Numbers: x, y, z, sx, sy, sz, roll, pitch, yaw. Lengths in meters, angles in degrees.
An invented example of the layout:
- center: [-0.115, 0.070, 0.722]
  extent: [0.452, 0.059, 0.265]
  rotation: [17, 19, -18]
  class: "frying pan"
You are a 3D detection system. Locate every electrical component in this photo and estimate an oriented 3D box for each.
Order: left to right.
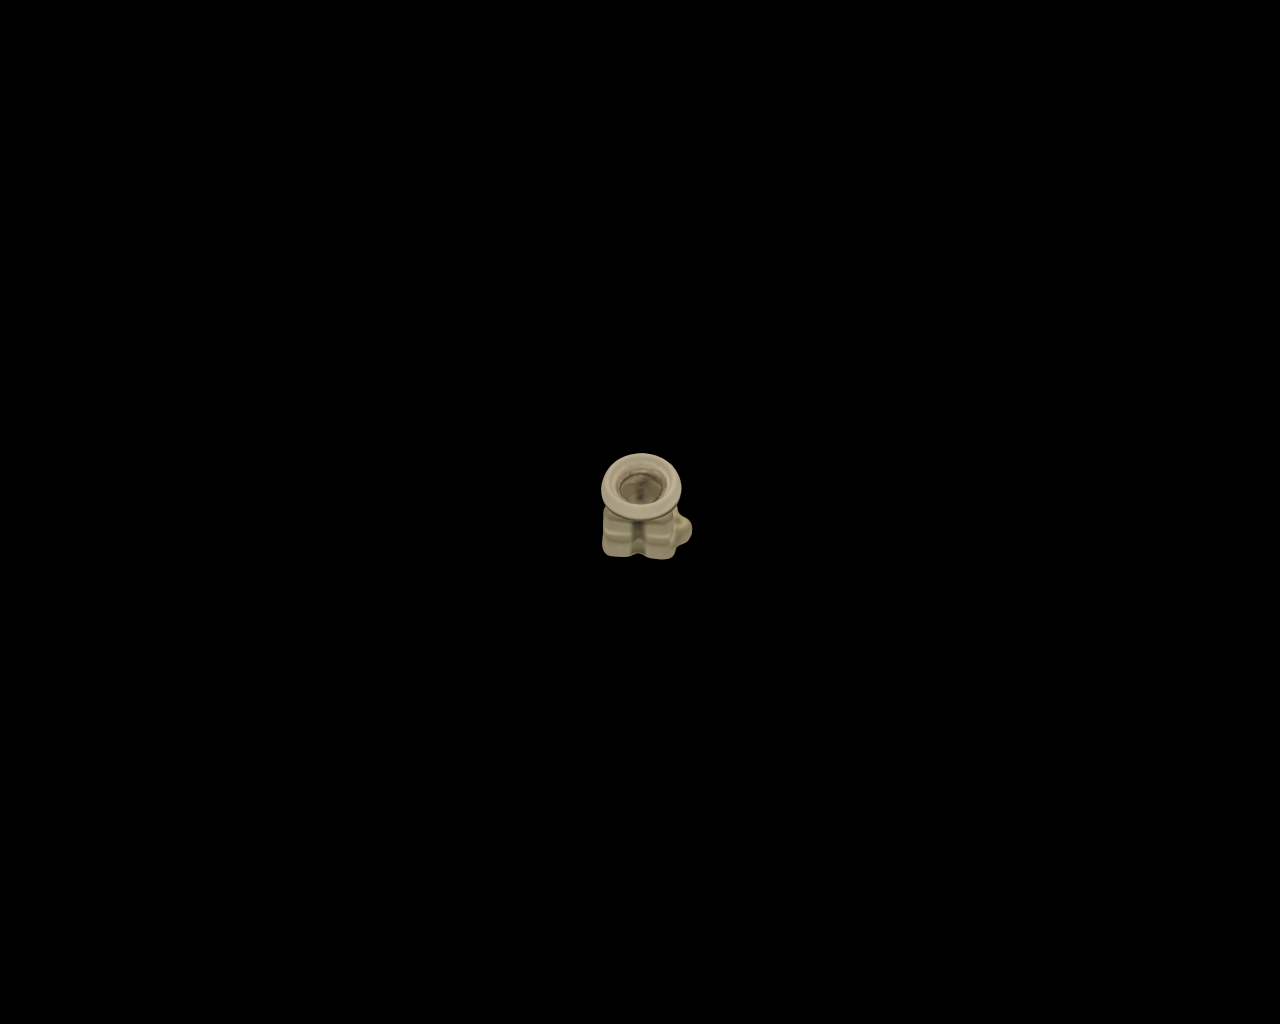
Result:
- center: [0.001, -0.003, 0.650]
  extent: [0.066, 0.048, 0.055]
  rotation: [2, -40, 2]
  class: "electrical component"
